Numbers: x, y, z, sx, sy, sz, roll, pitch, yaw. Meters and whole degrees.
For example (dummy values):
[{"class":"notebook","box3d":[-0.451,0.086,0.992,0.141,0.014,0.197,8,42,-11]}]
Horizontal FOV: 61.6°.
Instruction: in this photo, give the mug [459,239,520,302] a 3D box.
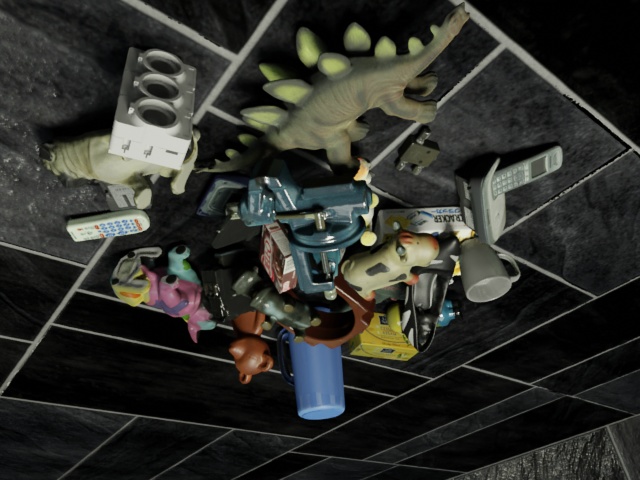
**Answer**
[{"class":"mug","box3d":[0.310,0.047,1.001,0.110,0.107,0.080,-14,143,1]}]

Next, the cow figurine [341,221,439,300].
[{"class":"cow figurine","box3d":[0.126,0.035,0.980,0.195,0.085,0.127,-23,143,31]}]

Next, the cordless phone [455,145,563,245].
[{"class":"cordless phone","box3d":[0.345,-0.088,0.956,0.184,0.089,0.146,-22,123,-4]}]

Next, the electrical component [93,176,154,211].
[{"class":"electrical component","box3d":[-0.318,-0.079,0.895,0.075,0.048,0.119,-4,142,-2]}]

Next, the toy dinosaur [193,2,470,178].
[{"class":"toy dinosaur","box3d":[-0.001,-0.185,0.768,0.471,0.105,0.198,-32,130,33]}]

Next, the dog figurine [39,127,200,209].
[{"class":"dog figurine","box3d":[-0.297,-0.137,0.804,0.191,0.172,0.121,16,119,28]}]

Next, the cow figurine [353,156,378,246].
[{"class":"cow figurine","box3d":[0.064,-0.080,0.932,0.068,0.098,0.167,-1,125,2]}]

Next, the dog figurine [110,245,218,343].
[{"class":"dog figurine","box3d":[-0.298,0.119,1.091,0.192,0.108,0.219,-5,137,7]}]

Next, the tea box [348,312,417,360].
[{"class":"tea box","box3d":[0.157,0.241,1.356,0.169,0.098,0.068,9,141,-22]}]

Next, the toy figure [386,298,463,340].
[{"class":"toy figure","box3d":[0.250,0.175,1.298,0.180,0.082,0.089,-15,124,23]}]

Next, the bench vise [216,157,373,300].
[{"class":"bench vise","box3d":[-0.025,-0.005,0.817,0.224,0.129,0.240,-11,122,1]}]

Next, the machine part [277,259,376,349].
[{"class":"machine part","box3d":[0.000,0.123,1.128,0.201,0.087,0.201,36,132,-14]}]

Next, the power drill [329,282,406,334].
[{"class":"power drill","box3d":[0.138,0.136,1.228,0.232,0.086,0.207,23,138,-31]}]

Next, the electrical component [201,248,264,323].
[{"class":"electrical component","box3d":[-0.170,0.085,1.064,0.115,0.134,0.058,-17,-170,-43]}]

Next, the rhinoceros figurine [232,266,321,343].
[{"class":"rhinoceros figurine","box3d":[-0.081,0.118,1.029,0.190,0.112,0.073,33,111,-27]}]

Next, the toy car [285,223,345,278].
[{"class":"toy car","box3d":[-0.002,-0.003,0.985,0.103,0.161,0.109,-24,-178,-39]}]

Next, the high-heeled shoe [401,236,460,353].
[{"class":"high-heeled shoe","box3d":[0.217,0.109,1.036,0.086,0.145,0.248,2,146,-13]}]

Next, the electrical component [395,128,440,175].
[{"class":"electrical component","box3d":[0.168,-0.148,0.902,0.063,0.021,0.094,11,139,-23]}]

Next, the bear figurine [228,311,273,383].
[{"class":"bear figurine","box3d":[-0.173,0.198,1.163,0.132,0.196,0.120,26,136,-34]}]

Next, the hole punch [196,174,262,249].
[{"class":"hole punch","box3d":[-0.143,-0.056,0.937,0.116,0.092,0.142,-16,154,-44]}]
